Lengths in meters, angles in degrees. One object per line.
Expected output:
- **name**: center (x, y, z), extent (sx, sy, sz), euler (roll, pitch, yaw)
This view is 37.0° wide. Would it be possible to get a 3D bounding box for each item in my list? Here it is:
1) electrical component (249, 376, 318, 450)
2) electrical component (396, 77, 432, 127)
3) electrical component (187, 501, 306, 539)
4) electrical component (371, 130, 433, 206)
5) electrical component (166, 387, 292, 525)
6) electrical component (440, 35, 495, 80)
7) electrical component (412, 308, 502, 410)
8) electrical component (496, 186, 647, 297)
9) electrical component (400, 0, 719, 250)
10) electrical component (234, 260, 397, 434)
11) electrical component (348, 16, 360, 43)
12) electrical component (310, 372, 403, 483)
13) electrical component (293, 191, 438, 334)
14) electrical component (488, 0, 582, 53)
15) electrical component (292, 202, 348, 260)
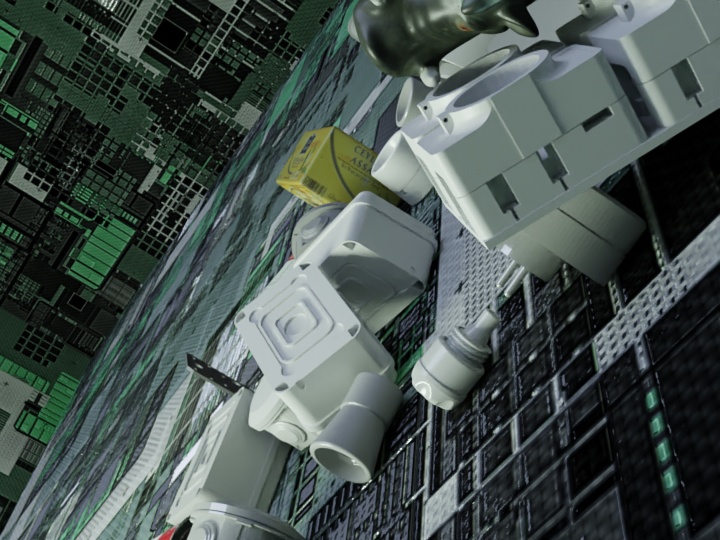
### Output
- **electrical component**: center (-0.050, 0.099, 0.857), extent (0.080, 0.051, 0.080), euler (-53, 14, 19)
- **electrical component**: center (0.069, -0.140, 0.944), extent (0.044, 0.065, 0.044), euler (-168, 90, -78)
- **electrical component**: center (-0.078, 0.187, 0.703), extent (0.080, 0.080, 0.051), euler (-35, 31, 58)
- **electrical component**: center (0.043, -0.094, 0.972), extent (0.055, 0.047, 0.055), euler (-53, 14, 19)
- **electrical component**: center (-0.103, 0.165, 0.888), extent (0.078, 0.057, 0.113), euler (-44, 19, 46)
- **electrical component**: center (0.094, -0.177, 0.881), extent (0.064, 0.099, 0.099), euler (-64, 14, -2)
- **electrical component**: center (0.059, 0.049, 0.622), extent (0.061, 0.035, 0.035), euler (-53, 14, 13)
- **electrical component**: center (0.099, -0.018, 0.591), extent (0.073, 0.052, 0.138), euler (-56, 13, 8)
- **electrical component**: center (0.116, -0.095, 0.530), extent (0.186, 0.060, 0.105), euler (-32, 16, 2)
- **electrical component**: center (-0.032, 0.056, 0.776), extent (0.078, 0.057, 0.113), euler (-39, 36, -1)
- **electrical component**: center (0.050, -0.242, 0.977), extent (0.113, 0.078, 0.057), euler (-56, 16, 9)
- **electrical component**: center (0.001, 0.100, 0.701), extent (0.044, 0.044, 0.065), euler (-37, 19, 56)
- **electrical component**: center (0.000, 0.000, 0.848), extent (0.113, 0.078, 0.057), euler (-44, 22, 45)
- **electrical component**: center (0.137, -0.139, 0.709), extent (0.089, 0.062, 0.150), euler (-51, 15, 29)
- **electrical component**: center (-0.021, -0.015, 0.956), extent (0.080, 0.080, 0.051), euler (-52, 19, 21)
